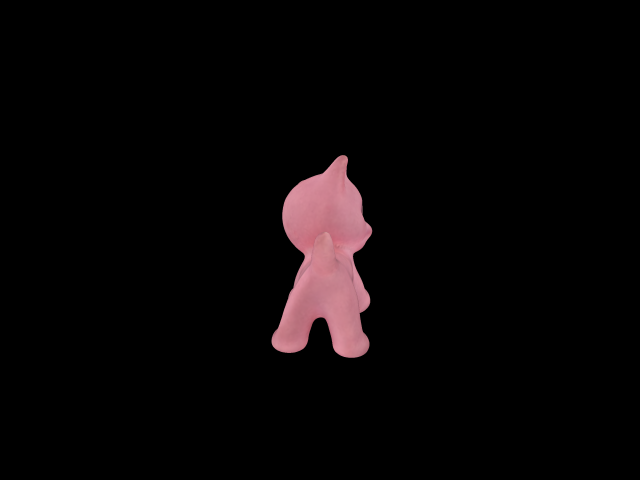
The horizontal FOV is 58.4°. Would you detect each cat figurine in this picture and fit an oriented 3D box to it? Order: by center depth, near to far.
[{"bbox_3d":[0.004,0.001,0.400,0.067,0.118,0.128,1,19,3],"label":"cat figurine"}]
